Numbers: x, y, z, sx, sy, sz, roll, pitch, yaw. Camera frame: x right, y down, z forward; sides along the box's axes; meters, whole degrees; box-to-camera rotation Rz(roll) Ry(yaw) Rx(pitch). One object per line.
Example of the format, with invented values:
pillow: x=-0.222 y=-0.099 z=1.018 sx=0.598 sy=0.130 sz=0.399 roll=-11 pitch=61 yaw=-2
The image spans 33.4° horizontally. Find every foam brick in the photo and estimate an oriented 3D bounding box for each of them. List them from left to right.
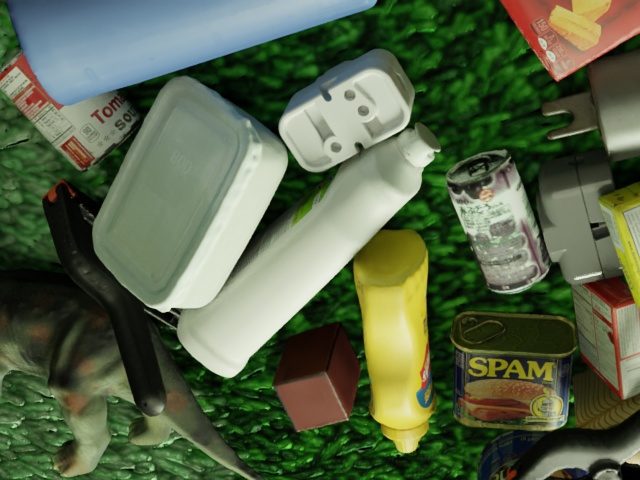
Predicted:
foam brick: x=-0.002 y=0.117 z=0.916 sx=0.053 sy=0.078 sz=0.051 roll=-17 pitch=114 yaw=20

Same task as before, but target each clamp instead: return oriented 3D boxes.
clamp: x=-0.155 y=0.039 z=0.893 sx=0.036 sy=0.164 sz=0.210 roll=-38 pitch=82 yaw=20
clamp: x=0.233 y=0.182 z=0.827 sx=0.172 sy=0.039 sz=0.120 roll=-24 pitch=105 yaw=27

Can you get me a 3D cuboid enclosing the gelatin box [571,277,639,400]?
gelatin box: x=0.232 y=0.070 z=0.850 sx=0.030 sy=0.073 sz=0.089 roll=-16 pitch=114 yaw=-8

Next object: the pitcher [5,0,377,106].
pitcher: x=-0.089 y=-0.187 z=0.730 sx=0.243 sy=0.149 sz=0.145 roll=-13 pitch=119 yaw=8

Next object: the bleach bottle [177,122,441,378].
bleach bottle: x=-0.006 y=0.001 z=0.841 sx=0.068 sy=0.102 sz=0.251 roll=41 pitch=118 yaw=-16

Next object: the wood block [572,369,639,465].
wood block: x=0.301 y=0.200 z=0.897 sx=0.091 sy=0.090 sz=0.206 roll=-26 pitch=110 yaw=22

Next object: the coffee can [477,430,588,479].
coffee can: x=0.184 y=0.243 z=0.911 sx=0.103 sy=0.140 sz=0.103 roll=4 pitch=118 yaw=8

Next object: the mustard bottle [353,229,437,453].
mustard bottle: x=0.065 y=0.094 z=0.880 sx=0.058 sy=0.096 sz=0.191 roll=-2 pitch=117 yaw=10

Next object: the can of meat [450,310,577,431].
can of meat: x=0.161 y=0.111 z=0.895 sx=0.102 sy=0.057 sz=0.084 roll=3 pitch=120 yaw=10

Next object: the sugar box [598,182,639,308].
sugar box: x=0.300 y=-0.019 z=0.762 sx=0.176 sy=0.048 sz=0.093 roll=-22 pitch=104 yaw=4

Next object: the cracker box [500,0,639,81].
cracker box: x=0.203 y=-0.230 z=0.701 sx=0.214 sy=0.072 sz=0.164 roll=-31 pitch=108 yaw=22

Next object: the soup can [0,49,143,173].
soup can: x=-0.197 y=-0.111 z=0.838 sx=0.069 sy=0.068 sz=0.102 roll=-35 pitch=107 yaw=24
